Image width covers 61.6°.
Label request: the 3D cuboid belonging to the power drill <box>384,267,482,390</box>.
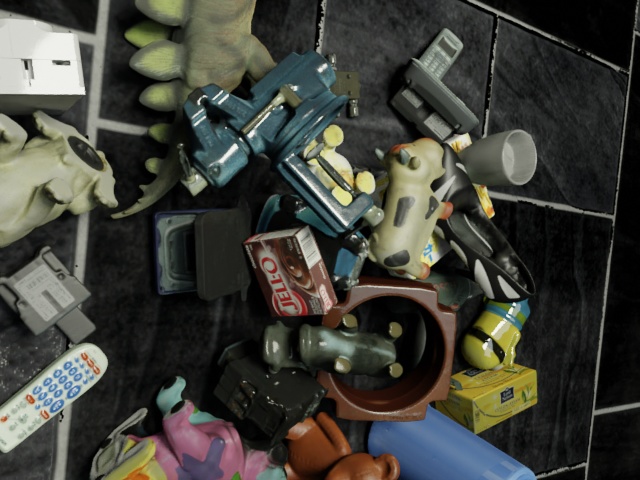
[{"bbox_3d":[0.211,0.149,0.916,0.232,0.086,0.207,5,95,-31],"label":"power drill"}]

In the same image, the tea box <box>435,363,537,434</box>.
[{"bbox_3d":[0.301,0.277,0.973,0.169,0.098,0.068,-13,101,-33],"label":"tea box"}]

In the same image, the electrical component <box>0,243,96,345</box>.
[{"bbox_3d":[-0.299,0.070,0.601,0.075,0.048,0.119,-38,111,-24],"label":"electrical component"}]

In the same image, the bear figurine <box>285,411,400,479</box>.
[{"bbox_3d":[0.006,0.315,0.728,0.132,0.196,0.120,9,92,-32],"label":"bear figurine"}]

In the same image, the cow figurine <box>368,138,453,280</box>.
[{"bbox_3d":[0.121,-0.052,0.762,0.127,0.086,0.194,21,89,-34],"label":"cow figurine"}]

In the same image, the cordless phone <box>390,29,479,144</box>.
[{"bbox_3d":[0.210,-0.258,0.878,0.146,0.089,0.184,41,56,-8],"label":"cordless phone"}]

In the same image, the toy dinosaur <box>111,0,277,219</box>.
[{"bbox_3d":[-0.131,-0.240,0.657,0.198,0.105,0.471,14,89,-26],"label":"toy dinosaur"}]

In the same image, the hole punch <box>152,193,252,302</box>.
[{"bbox_3d":[-0.147,0.014,0.682,0.116,0.092,0.142,-10,98,-62],"label":"hole punch"}]

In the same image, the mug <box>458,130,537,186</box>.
[{"bbox_3d":[0.272,-0.131,0.835,0.109,0.107,0.080,-48,117,-25],"label":"mug"}]

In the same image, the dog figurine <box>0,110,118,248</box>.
[{"bbox_3d":[-0.326,-0.031,0.564,0.190,0.172,0.121,-37,83,12],"label":"dog figurine"}]

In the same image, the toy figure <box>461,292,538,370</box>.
[{"bbox_3d":[0.326,0.154,0.990,0.089,0.082,0.180,32,84,-11],"label":"toy figure"}]

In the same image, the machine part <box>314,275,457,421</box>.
[{"bbox_3d":[0.090,0.157,0.795,0.201,0.087,0.200,4,95,-10],"label":"machine part"}]

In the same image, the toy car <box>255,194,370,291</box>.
[{"bbox_3d":[-0.002,-0.002,0.742,0.103,0.162,0.109,-28,137,-64],"label":"toy car"}]

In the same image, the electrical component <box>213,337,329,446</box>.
[{"bbox_3d":[-0.070,0.188,0.705,0.058,0.134,0.115,-60,160,19],"label":"electrical component"}]

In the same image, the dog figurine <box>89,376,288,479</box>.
[{"bbox_3d":[-0.145,0.293,0.667,0.191,0.108,0.219,-43,109,-16],"label":"dog figurine"}]

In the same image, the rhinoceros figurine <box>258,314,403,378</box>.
[{"bbox_3d":[0.017,0.138,0.691,0.190,0.112,0.073,10,72,-22],"label":"rhinoceros figurine"}]

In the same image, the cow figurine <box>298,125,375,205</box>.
[{"bbox_3d":[-0.003,-0.116,0.759,0.068,0.098,0.167,-37,94,-18],"label":"cow figurine"}]

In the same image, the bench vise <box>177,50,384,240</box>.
[{"bbox_3d":[-0.032,-0.090,0.600,0.240,0.129,0.223,46,65,-4],"label":"bench vise"}]

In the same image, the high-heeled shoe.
[{"bbox_3d":[0.242,-0.023,0.801,0.086,0.145,0.248,-25,110,-30],"label":"high-heeled shoe"}]

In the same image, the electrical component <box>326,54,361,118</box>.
[{"bbox_3d":[0.032,-0.230,0.804,0.063,0.021,0.094,-11,99,-32],"label":"electrical component"}]
